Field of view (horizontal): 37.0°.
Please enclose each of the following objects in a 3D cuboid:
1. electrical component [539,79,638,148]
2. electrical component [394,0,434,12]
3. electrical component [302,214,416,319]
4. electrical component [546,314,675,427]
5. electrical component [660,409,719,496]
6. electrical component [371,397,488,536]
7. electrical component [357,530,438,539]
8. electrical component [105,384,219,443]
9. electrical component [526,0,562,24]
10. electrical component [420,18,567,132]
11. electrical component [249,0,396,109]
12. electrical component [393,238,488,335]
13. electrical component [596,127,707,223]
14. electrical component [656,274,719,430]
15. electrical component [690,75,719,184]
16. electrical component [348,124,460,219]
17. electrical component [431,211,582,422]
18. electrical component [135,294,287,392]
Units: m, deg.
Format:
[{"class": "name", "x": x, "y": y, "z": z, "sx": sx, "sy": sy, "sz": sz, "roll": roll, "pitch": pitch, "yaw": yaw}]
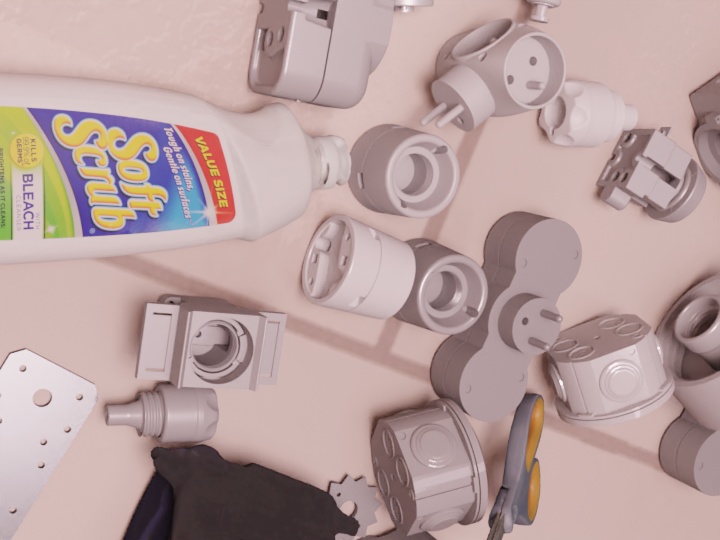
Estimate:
[{"class": "electrical component", "x": 0.152, "y": -0.101, "z": 0.700, "sx": 0.062, "sy": 0.043, "sz": 0.043, "roll": -1, "pitch": 101, "yaw": -28}, {"class": "electrical component", "x": 0.027, "y": -0.183, "z": 0.623, "sx": 0.044, "sy": 0.044, "sz": 0.065, "roll": -6, "pitch": 107, "yaw": -25}, {"class": "electrical component", "x": 0.000, "y": 0.000, "z": 0.640, "sx": 0.047, "sy": 0.055, "sz": 0.055, "roll": 19, "pitch": 92, "yaw": -32}, {"class": "electrical component", "x": 0.166, "y": 0.068, "z": 0.722, "sx": 0.080, "sy": 0.080, "sz": 0.051, "roll": -25, "pitch": 105, "yaw": -20}, {"class": "electrical component", "x": 0.285, "y": 0.103, "z": 0.790, "sx": 0.052, "sy": 0.074, "sz": 0.138, "roll": 31, "pitch": 86, "yaw": -28}, {"class": "electrical component", "x": 0.043, "y": 0.123, "z": 0.673, "sx": 0.051, "sy": 0.080, "sz": 0.080, "roll": -11, "pitch": 105, "yaw": -18}, {"class": "electrical component", "x": 0.025, "y": 0.253, "z": 0.699, "sx": 0.089, "sy": 0.062, "sz": 0.150, "roll": -20, "pitch": 109, "yaw": -22}, {"class": "electrical component", "x": -0.113, "y": 0.082, "z": 0.611, "sx": 0.061, "sy": 0.035, "sz": 0.035, "roll": 1, "pitch": 100, "yaw": -25}, {"class": "electrical component", "x": 0.119, "y": -0.193, "z": 0.667, "sx": 0.040, "sy": 0.040, "sz": 0.078, "roll": 8, "pitch": 97, "yaw": -27}, {"class": "electrical component", "x": 0.069, "y": -0.109, "z": 0.638, "sx": 0.079, "sy": 0.077, "sz": 0.044, "roll": -40, "pitch": 115, "yaw": -14}, {"class": "electrical component", "x": -0.020, "y": -0.140, "z": 0.601, "sx": 0.059, "sy": 0.054, "sz": 0.095, "roll": 7, "pitch": 97, "yaw": -27}, {"class": "electrical component", "x": 0.046, "y": 0.011, "z": 0.669, "sx": 0.055, "sy": 0.047, "sz": 0.055, "roll": -6, "pitch": 103, "yaw": -25}, {"class": "electrical component", "x": 0.201, "y": -0.063, "z": 0.732, "sx": 0.055, "sy": 0.048, "sz": 0.066, "roll": 29, "pitch": 87, "yaw": -20}, {"class": "electrical component", "x": 0.254, "y": 0.050, "z": 0.749, "sx": 0.060, "sy": 0.108, "sz": 0.108, "roll": 39, "pitch": 82, "yaw": -21}, {"class": "electrical component", "x": 0.310, "y": -0.050, "z": 0.754, "sx": 0.060, "sy": 0.105, "sz": 0.186, "roll": -34, "pitch": 113, "yaw": -16}, {"class": "electrical component", "x": 0.027, "y": -0.058, "z": 0.645, "sx": 0.055, "sy": 0.047, "sz": 0.055, "roll": -6, "pitch": 103, "yaw": -25}, {"class": "electrical component", "x": 0.103, "y": 0.032, "z": 0.686, "sx": 0.052, "sy": 0.074, "sz": 0.138, "roll": 25, "pitch": 89, "yaw": -28}, {"class": "electrical component", "x": -0.086, "y": 0.039, "z": 0.599, "sx": 0.081, "sy": 0.064, "sz": 0.042, "roll": 6, "pitch": 96, "yaw": -28}]
